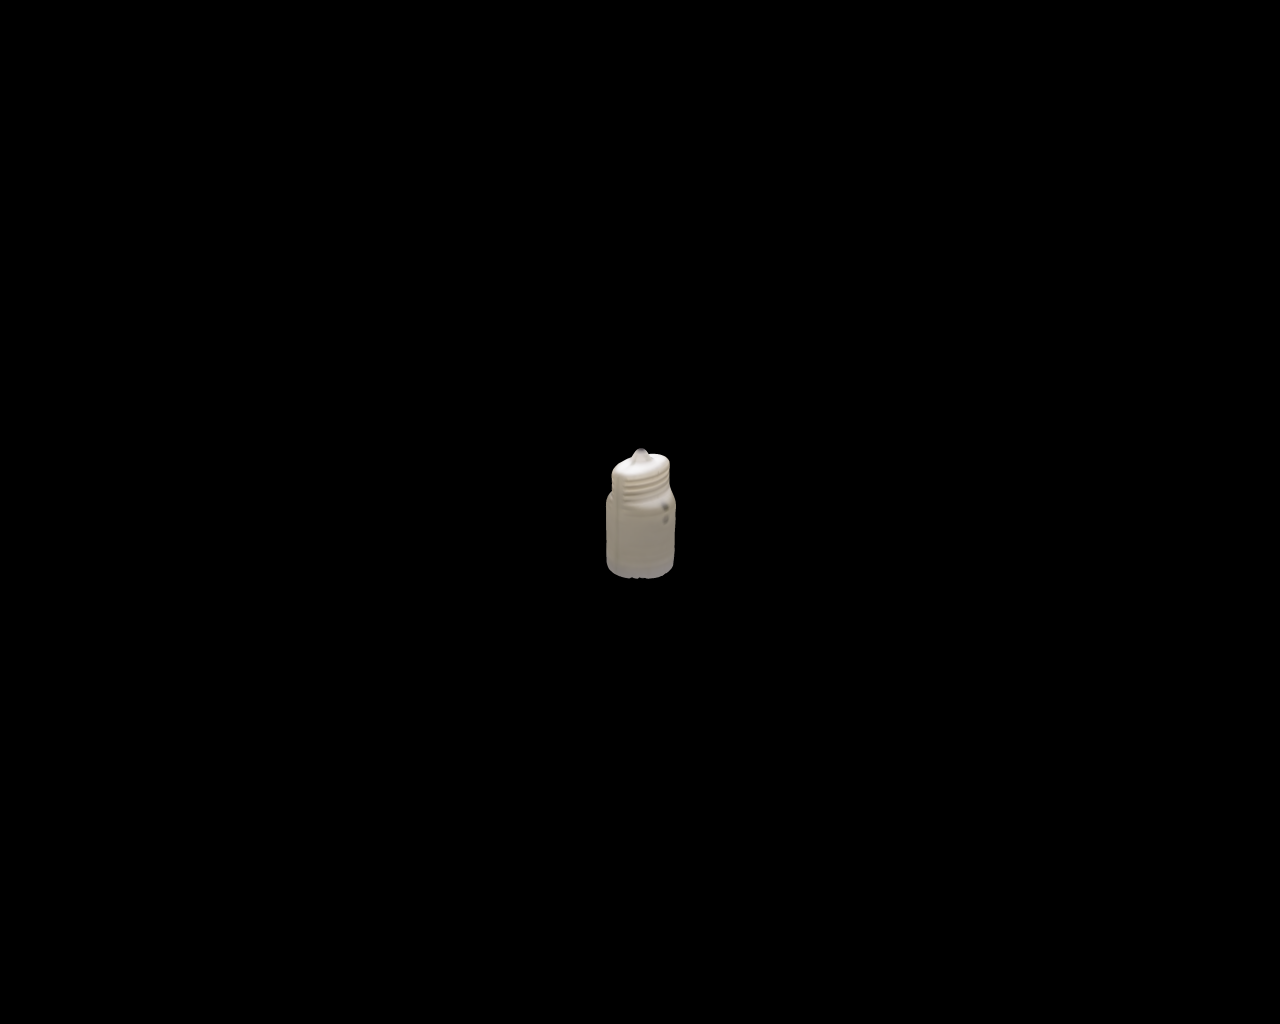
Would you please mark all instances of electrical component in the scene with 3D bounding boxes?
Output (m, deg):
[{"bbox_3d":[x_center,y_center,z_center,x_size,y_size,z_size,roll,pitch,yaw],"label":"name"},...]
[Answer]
[{"bbox_3d":[0.001,-0.003,0.650,0.043,0.080,0.043,0,25,0],"label":"electrical component"}]
